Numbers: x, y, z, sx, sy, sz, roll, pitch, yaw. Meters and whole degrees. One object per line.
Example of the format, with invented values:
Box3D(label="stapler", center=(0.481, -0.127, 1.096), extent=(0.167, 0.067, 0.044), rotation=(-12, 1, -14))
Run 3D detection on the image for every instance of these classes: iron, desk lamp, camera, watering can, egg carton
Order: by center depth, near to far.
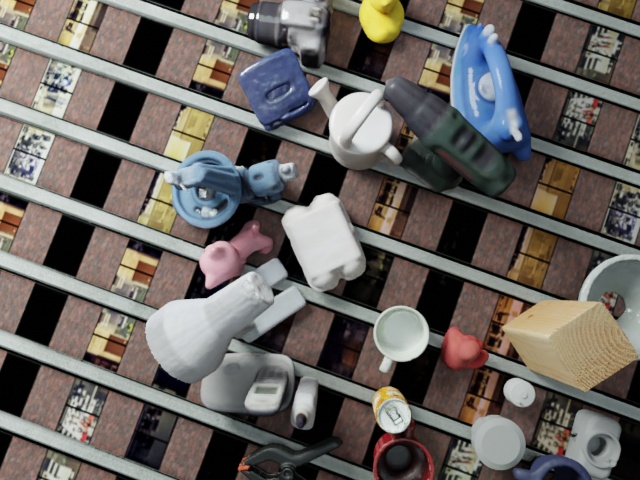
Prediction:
Box3D(label="desk lamp", center=(-0.135, 0.110, 0.863), extent=(0.203, 0.213, 0.118), rotation=(-34, 85, -2))
Box3D(label="watering can", center=(0.057, -0.180, 0.893), extent=(0.173, 0.194, 0.101), rotation=(19, 86, 3))
Box3D(label="iron", center=(0.277, -0.253, 0.922), extent=(0.118, 0.141, 0.258), rotation=(-11, 85, 0))
Box3D(label="egg carton", center=(0.009, 0.003, 0.942), extent=(0.107, 0.069, 0.150), rotation=(-25, 85, -1))
Box3D(label="camera", center=(-0.049, -0.378, 0.958), extent=(0.136, 0.101, 0.143), rotation=(8, 85, 2))

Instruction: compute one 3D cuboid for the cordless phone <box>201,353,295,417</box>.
Box3D(label="cordless phone", center=(-0.114, 0.227, 0.867), extent=(0.147, 0.185, 0.094), rotation=(-2, 85, 1))

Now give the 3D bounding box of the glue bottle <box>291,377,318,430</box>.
Box3D(label="glue bottle", center=(-0.025, 0.258, 0.870), extent=(0.037, 0.173, 0.078), rotation=(7, 85, 2))

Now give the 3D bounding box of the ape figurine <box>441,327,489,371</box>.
Box3D(label="ape figurine", center=(0.231, 0.176, 0.913), extent=(0.076, 0.092, 0.078), rotation=(-31, 85, -1))

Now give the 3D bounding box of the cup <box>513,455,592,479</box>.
Box3D(label="cup", center=(0.349, 0.371, 0.894), extent=(0.117, 0.095, 0.092), rotation=(16, 86, 2))

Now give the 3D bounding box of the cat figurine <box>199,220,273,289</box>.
Box3D(label="cat figurine", center=(-0.141, 0.020, 0.918), extent=(0.128, 0.118, 0.067), rotation=(-42, 86, -2))

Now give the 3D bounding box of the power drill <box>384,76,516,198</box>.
Box3D(label="power drill", center=(0.184, -0.144, 0.881), extent=(0.229, 0.208, 0.076), rotation=(37, 87, 4))

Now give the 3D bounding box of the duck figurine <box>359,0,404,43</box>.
Box3D(label="duck figurine", center=(0.106, -0.393, 0.964), extent=(0.077, 0.086, 0.104), rotation=(-4, 85, 1))

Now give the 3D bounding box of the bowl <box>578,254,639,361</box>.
Box3D(label="bowl", center=(0.489, 0.107, 0.923), extent=(0.167, 0.075, 0.167), rotation=(0, 85, 1))

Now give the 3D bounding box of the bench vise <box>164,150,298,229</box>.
Box3D(label="bench vise", center=(-0.146, -0.099, 0.877), extent=(0.207, 0.220, 0.121), rotation=(-31, 85, -1))

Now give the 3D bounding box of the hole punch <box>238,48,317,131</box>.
Box3D(label="hole punch", center=(-0.068, -0.249, 0.953), extent=(0.108, 0.091, 0.101), rotation=(-28, 85, -1))
